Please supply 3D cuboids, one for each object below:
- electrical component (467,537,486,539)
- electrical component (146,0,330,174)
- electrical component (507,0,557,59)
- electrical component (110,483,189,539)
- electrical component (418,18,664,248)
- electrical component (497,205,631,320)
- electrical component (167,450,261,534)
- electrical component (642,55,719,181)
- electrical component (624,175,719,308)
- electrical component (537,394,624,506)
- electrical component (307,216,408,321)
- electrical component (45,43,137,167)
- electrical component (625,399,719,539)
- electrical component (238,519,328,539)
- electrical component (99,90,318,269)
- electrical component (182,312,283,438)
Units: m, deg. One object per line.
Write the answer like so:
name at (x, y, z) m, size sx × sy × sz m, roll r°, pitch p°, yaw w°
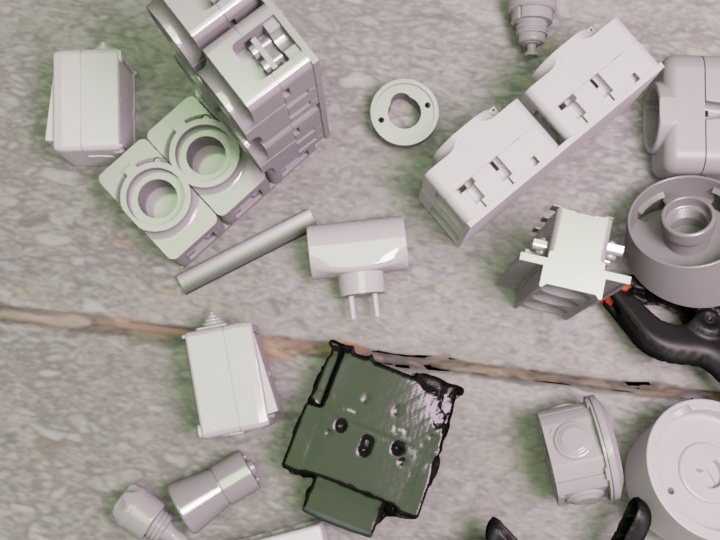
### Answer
electrical component at (0.093, 0.249, 0.822) m, size 0.043 × 0.043 × 0.081 m, roll -8°, pitch 83°, yaw -1°
electrical component at (-0.079, -0.136, 0.734) m, size 0.060 × 0.186 × 0.105 m, roll -38°, pitch 84°, yaw -4°
electrical component at (0.140, -0.212, 0.879) m, size 0.040 × 0.040 × 0.078 m, roll 1°, pitch 83°, yaw 1°
electrical component at (-0.161, 0.195, 0.835) m, size 0.061 × 0.035 × 0.035 m, roll 34°, pitch 85°, yaw 2°
electrical component at (0.132, -0.106, 0.833) m, size 0.186 × 0.105 × 0.060 m, roll -39°, pitch 84°, yaw -4°
electrical component at (0.153, -0.004, 0.813) m, size 0.079 × 0.121 × 0.063 m, roll 13°, pitch 81°, yaw 2°
electrical component at (-0.111, 0.169, 0.835) m, size 0.065 × 0.044 × 0.044 m, roll -30°, pitch 84°, yaw -8°
electrical component at (0.262, -0.121, 0.860) m, size 0.059 × 0.053 × 0.095 m, roll 1°, pitch 83°, yaw 1°
electrical component at (0.256, -0.023, 0.836) m, size 0.099 × 0.064 × 0.099 m, roll -8°, pitch 53°, yaw 10°
electrical component at (0.167, 0.138, 0.817) m, size 0.051 × 0.080 × 0.080 m, roll -13°, pitch 83°, yaw 4°
electrical component at (0.000, 0.000, 0.853) m, size 0.077 × 0.043 × 0.079 m, roll -6°, pitch 83°, yaw 0°
electrical component at (-0.215, -0.135, 0.861) m, size 0.061 × 0.061 × 0.096 m, roll -2°, pitch 83°, yaw 0°
electrical component at (0.255, 0.159, 0.818) m, size 0.108 × 0.060 × 0.108 m, roll 6°, pitch 64°, yaw -11°
electrical component at (-0.061, 0.239, 0.822) m, size 0.083 × 0.047 × 0.075 m, roll -14°, pitch 83°, yaw -1°
electrical component at (-0.119, -0.086, 0.855) m, size 0.150 × 0.061 × 0.089 m, roll -43°, pitch 85°, yaw -4°
electrical component at (-0.098, 0.078, 0.835) m, size 0.061 × 0.061 × 0.096 m, roll -11°, pitch 83°, yaw -1°
